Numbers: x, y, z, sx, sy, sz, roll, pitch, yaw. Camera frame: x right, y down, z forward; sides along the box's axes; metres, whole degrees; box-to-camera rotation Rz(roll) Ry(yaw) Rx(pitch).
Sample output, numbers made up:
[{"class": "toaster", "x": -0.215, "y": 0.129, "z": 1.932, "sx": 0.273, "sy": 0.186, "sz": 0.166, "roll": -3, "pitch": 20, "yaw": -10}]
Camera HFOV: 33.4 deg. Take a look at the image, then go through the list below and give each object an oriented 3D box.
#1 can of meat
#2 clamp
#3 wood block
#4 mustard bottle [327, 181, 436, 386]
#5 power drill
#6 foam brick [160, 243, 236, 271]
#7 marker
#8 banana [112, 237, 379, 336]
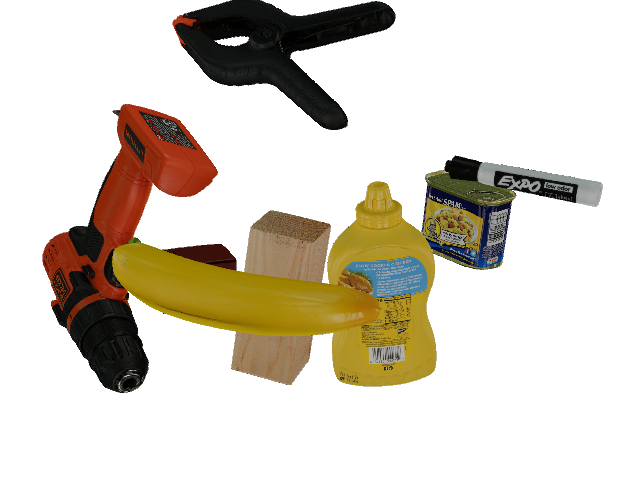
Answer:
[{"class": "can of meat", "x": 0.161, "y": -0.022, "z": 1.182, "sx": 0.057, "sy": 0.084, "sz": 0.102, "roll": -16, "pitch": 30, "yaw": -42}, {"class": "clamp", "x": -0.029, "y": -0.155, "z": 0.827, "sx": 0.172, "sy": 0.120, "sz": 0.039, "roll": 23, "pitch": -32, "yaw": 20}, {"class": "wood block", "x": -0.054, "y": 0.075, "z": 1.440, "sx": 0.090, "sy": 0.206, "sz": 0.090, "roll": 14, "pitch": 21, "yaw": 12}, {"class": "mustard bottle", "x": 0.055, "y": 0.038, "z": 0.964, "sx": 0.096, "sy": 0.192, "sz": 0.058, "roll": -4, "pitch": 26, "yaw": -1}, {"class": "power drill", "x": -0.152, "y": 0.002, "z": 0.841, "sx": 0.057, "sy": 0.188, "sz": 0.185, "roll": 14, "pitch": 26, "yaw": -40}, {"class": "foam brick", "x": -0.131, "y": 0.038, "z": 1.101, "sx": 0.078, "sy": 0.051, "sz": 0.053, "roll": -6, "pitch": 20, "yaw": -19}, {"class": "marker", "x": 0.153, "y": -0.047, "z": 0.816, "sx": 0.121, "sy": 0.020, "sz": 0.020, "roll": 13, "pitch": 5, "yaw": 24}, {"class": "banana", "x": -0.063, "y": 0.028, "z": 0.677, "sx": 0.198, "sy": 0.037, "sz": 0.069, "roll": 15, "pitch": 33, "yaw": 26}]
